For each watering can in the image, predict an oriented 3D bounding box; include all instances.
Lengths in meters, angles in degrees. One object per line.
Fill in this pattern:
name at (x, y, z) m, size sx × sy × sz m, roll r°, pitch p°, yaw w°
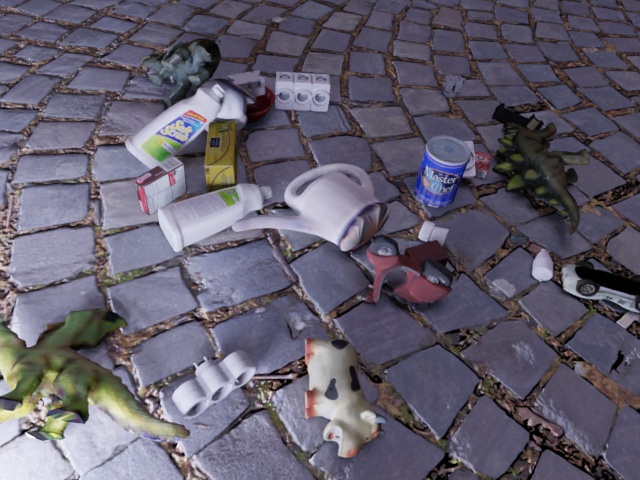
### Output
watering can at (0.003, -0.056, 1.112) m, size 0.227 × 0.101 × 0.352 m, roll 38°, pitch 54°, yaw 25°

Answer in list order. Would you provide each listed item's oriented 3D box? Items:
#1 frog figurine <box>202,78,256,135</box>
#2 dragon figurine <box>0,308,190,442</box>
frog figurine at (-0.249, -0.316, 1.285) m, size 0.137 × 0.123 × 0.159 m, roll 28°, pitch 90°, yaw -7°
dragon figurine at (-0.397, 0.199, 0.847) m, size 0.410 × 0.119 × 0.249 m, roll 12°, pitch 39°, yaw -7°
